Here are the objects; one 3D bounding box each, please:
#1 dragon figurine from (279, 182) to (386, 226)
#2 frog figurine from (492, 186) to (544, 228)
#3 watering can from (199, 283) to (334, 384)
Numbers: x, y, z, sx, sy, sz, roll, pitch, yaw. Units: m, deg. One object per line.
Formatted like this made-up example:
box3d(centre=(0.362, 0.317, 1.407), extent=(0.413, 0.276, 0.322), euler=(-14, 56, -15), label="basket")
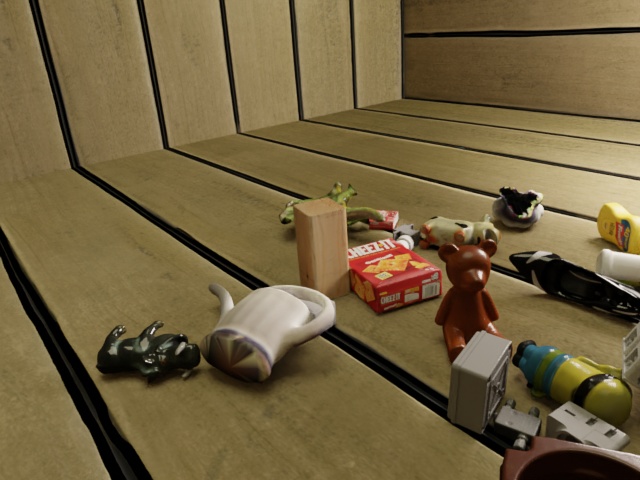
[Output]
box3d(centre=(0.005, -0.075, 1.484), extent=(0.244, 0.121, 0.413), euler=(-17, 16, -14), label="dragon figurine")
box3d(centre=(0.561, -0.085, 1.470), extent=(0.137, 0.124, 0.158), euler=(-8, -15, 12), label="frog figurine")
box3d(centre=(-0.140, 0.157, 0.977), extent=(0.347, 0.102, 0.228), euler=(1, 30, 35), label="watering can")
